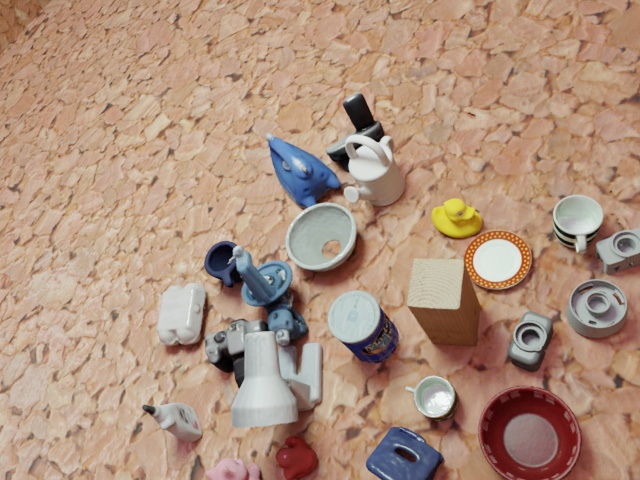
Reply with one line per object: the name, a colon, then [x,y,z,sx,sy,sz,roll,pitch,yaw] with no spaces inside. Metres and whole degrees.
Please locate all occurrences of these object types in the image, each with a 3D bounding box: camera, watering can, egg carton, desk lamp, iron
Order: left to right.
egg carton: [-0.318,0.173,1.331,0.107,0.070,0.150,-10,60,19]
camera: [-0.169,0.247,1.206,0.143,0.101,0.136,-21,57,12]
desk lamp: [-0.083,0.270,1.086,0.117,0.214,0.203,-10,59,19]
iron: [-0.070,-0.191,1.380,0.118,0.142,0.257,-42,55,-3]
watering can: [0.113,-0.156,1.248,0.100,0.195,0.173,-3,62,23]

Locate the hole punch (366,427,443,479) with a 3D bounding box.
hole punch: [0.147,0.384,0.998,0.108,0.091,0.101,22,73,32]

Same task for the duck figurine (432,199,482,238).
duck figurine: [0.278,-0.055,1.186,0.104,0.086,0.077,13,69,29]

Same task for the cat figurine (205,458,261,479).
cat figurine: [-0.146,0.454,1.071,0.127,0.118,0.067,23,74,32]

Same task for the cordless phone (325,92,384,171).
cordless phone: [0.066,-0.261,1.332,0.147,0.186,0.094,-31,55,5]

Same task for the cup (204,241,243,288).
cup: [-0.203,0.071,1.322,0.091,0.095,0.117,-26,56,8]

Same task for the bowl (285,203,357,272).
bowl: [0.012,0.005,1.277,0.167,0.075,0.167,-10,59,18]

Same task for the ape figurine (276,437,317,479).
ape figurine: [-0.051,0.408,1.071,0.076,0.092,0.078,10,68,28]

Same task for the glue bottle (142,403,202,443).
glue bottle: [-0.304,0.359,1.159,0.037,0.174,0.078,-37,55,1]

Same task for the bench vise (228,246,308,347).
bench vise: [-0.099,0.106,1.180,0.121,0.220,0.206,-40,55,-1]
